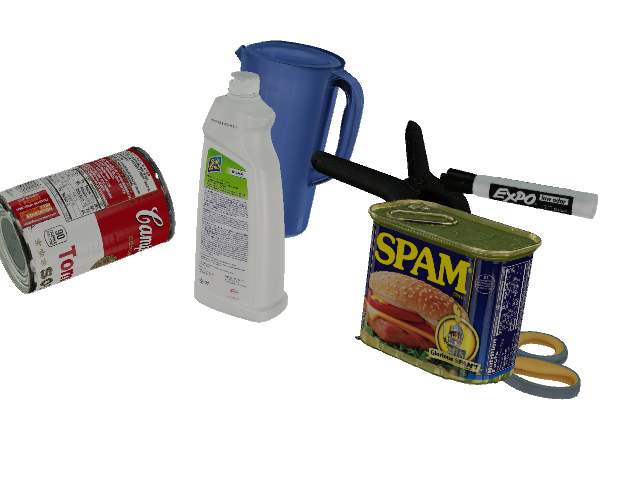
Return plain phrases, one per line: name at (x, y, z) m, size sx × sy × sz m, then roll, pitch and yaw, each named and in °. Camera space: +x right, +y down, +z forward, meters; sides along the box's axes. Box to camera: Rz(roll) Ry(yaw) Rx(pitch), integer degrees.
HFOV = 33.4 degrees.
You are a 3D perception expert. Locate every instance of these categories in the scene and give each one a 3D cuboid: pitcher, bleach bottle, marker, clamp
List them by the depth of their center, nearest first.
marker at (0.149, -0.037, 0.812) m, size 0.121 × 0.020 × 0.020 m, roll 13°, pitch 5°, yaw 24°
bleach bottle at (-0.078, -0.047, 1.105) m, size 0.103 × 0.251 × 0.068 m, roll 16°, pitch 25°, yaw 25°
clamp at (0.098, -0.057, 1.241) m, size 0.164 × 0.036 × 0.210 m, roll -16°, pitch 52°, yaw -28°
pitcher at (-0.043, -0.127, 1.375) m, size 0.144 × 0.243 × 0.149 m, roll 2°, pitch 23°, yaw -18°

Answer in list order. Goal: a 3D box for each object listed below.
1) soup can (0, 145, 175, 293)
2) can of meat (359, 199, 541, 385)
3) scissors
soup can at (-0.155, -0.014, 0.691) m, size 0.102 × 0.068 × 0.069 m, roll -23°, pitch 11°, yaw -29°
can of meat at (0.072, 0.029, 0.629) m, size 0.102 × 0.084 × 0.057 m, roll 21°, pitch 23°, yaw 40°
scissors at (0.141, 0.097, 0.979) m, size 0.202 × 0.016 × 0.096 m, roll 17°, pitch 31°, yaw 17°
